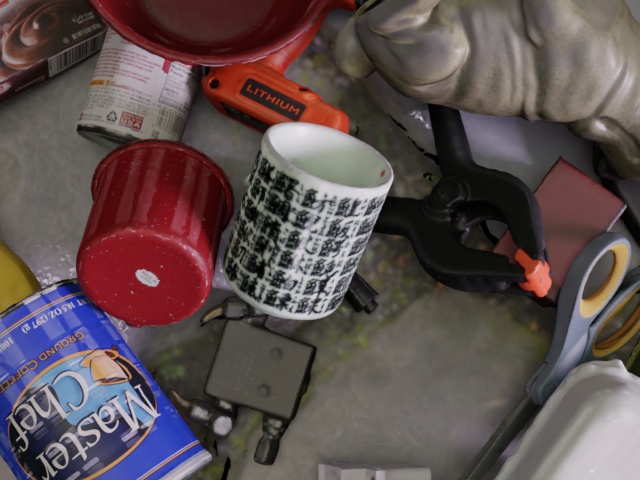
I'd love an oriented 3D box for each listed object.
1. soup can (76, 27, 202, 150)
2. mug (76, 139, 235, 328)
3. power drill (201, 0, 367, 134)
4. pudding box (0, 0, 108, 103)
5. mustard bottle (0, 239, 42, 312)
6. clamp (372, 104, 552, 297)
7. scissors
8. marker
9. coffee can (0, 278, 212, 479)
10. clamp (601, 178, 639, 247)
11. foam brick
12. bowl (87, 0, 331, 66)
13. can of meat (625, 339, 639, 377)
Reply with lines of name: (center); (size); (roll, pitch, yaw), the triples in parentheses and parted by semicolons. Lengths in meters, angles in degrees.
soup can: (-0.113, -0.108, 0.698); (0.068, 0.068, 0.102); (15, 85, 6)
mug: (-0.106, 0.007, 0.665); (0.093, 0.117, 0.081); (15, 40, -10)
power drill: (0.020, -0.147, 0.701); (0.184, 0.057, 0.187); (25, 83, 9)
pudding box: (-0.212, -0.145, 0.710); (0.113, 0.039, 0.090); (-31, 82, -20)
mustard bottle: (-0.265, -0.010, 0.702); (0.096, 0.058, 0.192); (-32, 82, 0)
clamp: (0.084, -0.029, 0.660); (0.172, 0.039, 0.120); (33, 86, 37)
scissors: (0.135, 0.072, 0.643); (0.201, 0.096, 0.016); (-38, 39, -17)
marker: (-0.005, 0.001, 0.702); (0.020, 0.020, 0.121); (-41, 82, -2)
coffee can: (-0.148, 0.109, 0.657); (0.103, 0.103, 0.140); (-38, 82, -1)
clamp: (0.218, -0.085, 0.688); (0.164, 0.036, 0.210); (9, 85, 6)
foam brick: (0.146, -0.003, 0.675); (0.051, 0.053, 0.078); (36, 86, 7)
bowl: (-0.068, -0.170, 0.645); (0.162, 0.055, 0.162); (2, 75, -7)
can of meat: (0.223, 0.111, 0.654); (0.084, 0.057, 0.102); (30, 86, 4)
